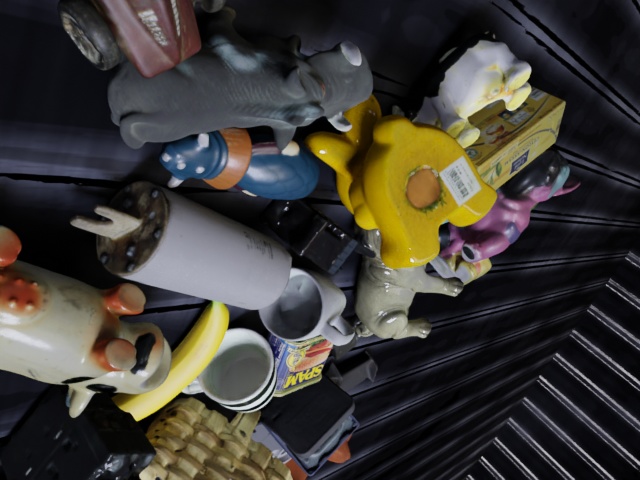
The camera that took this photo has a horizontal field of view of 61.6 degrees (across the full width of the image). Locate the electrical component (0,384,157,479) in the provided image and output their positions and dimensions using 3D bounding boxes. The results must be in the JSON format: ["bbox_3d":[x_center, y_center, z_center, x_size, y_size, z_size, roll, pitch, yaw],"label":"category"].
[{"bbox_3d":[-0.212,0.199,0.470,0.115,0.134,0.058,-54,148,2],"label":"electrical component"}]

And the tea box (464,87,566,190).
[{"bbox_3d":[0.214,-0.128,0.678,0.170,0.098,0.068,-35,143,-19],"label":"tea box"}]

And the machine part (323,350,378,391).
[{"bbox_3d":[0.040,0.226,0.881,0.139,0.039,0.084,-13,127,-41],"label":"machine part"}]

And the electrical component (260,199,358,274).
[{"bbox_3d":[-0.001,-0.002,0.571,0.047,0.075,0.119,-53,143,4],"label":"electrical component"}]

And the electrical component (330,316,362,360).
[{"bbox_3d":[0.033,0.151,0.812,0.094,0.021,0.063,-34,145,-23],"label":"electrical component"}]

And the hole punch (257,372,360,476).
[{"bbox_3d":[-0.015,0.255,0.769,0.142,0.116,0.092,-41,140,-20],"label":"hole punch"}]

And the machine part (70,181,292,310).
[{"bbox_3d":[-0.100,0.012,0.466,0.079,0.079,0.243,-54,146,6],"label":"machine part"}]

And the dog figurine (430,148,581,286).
[{"bbox_3d":[0.262,-0.044,0.774,0.219,0.108,0.191,-33,156,-13],"label":"dog figurine"}]

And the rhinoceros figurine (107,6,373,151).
[{"bbox_3d":[-0.051,-0.111,0.373,0.190,0.112,0.073,-15,131,-31],"label":"rhinoceros figurine"}]

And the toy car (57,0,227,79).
[{"bbox_3d":[-0.112,-0.176,0.250,0.089,0.053,0.201,-39,126,-24],"label":"toy car"}]

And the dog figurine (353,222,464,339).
[{"bbox_3d":[0.075,0.043,0.704,0.190,0.121,0.172,36,91,-43],"label":"dog figurine"}]

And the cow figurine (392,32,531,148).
[{"bbox_3d":[0.135,-0.149,0.586,0.167,0.098,0.068,-37,156,15],"label":"cow figurine"}]

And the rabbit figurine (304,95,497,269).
[{"bbox_3d":[0.057,-0.057,0.534,0.122,0.173,0.162,-46,103,-8],"label":"rabbit figurine"}]

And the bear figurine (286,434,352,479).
[{"bbox_3d":[-0.007,0.364,0.885,0.196,0.132,0.120,-26,144,-22],"label":"bear figurine"}]

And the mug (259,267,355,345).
[{"bbox_3d":[-0.002,0.079,0.630,0.080,0.110,0.107,-61,159,9],"label":"mug"}]

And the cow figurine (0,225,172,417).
[{"bbox_3d":[-0.193,0.074,0.399,0.127,0.085,0.194,-20,144,30],"label":"cow figurine"}]

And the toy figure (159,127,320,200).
[{"bbox_3d":[-0.067,-0.065,0.449,0.154,0.058,0.064,8,110,-47],"label":"toy figure"}]
